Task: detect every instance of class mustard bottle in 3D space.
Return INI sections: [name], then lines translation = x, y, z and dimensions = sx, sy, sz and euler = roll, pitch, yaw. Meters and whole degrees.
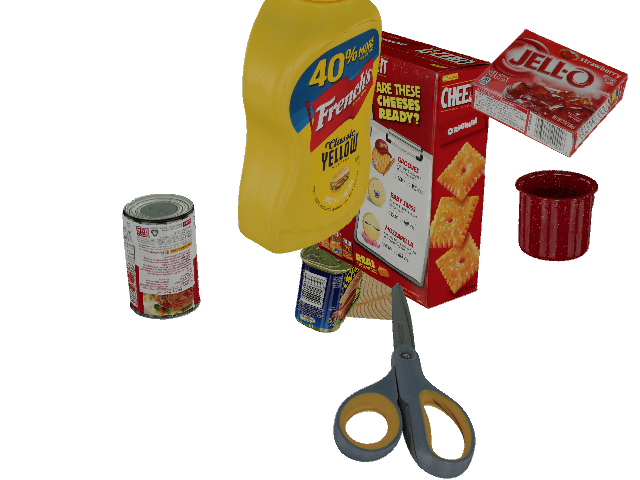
[mustard bottle]
translation = -0.004, -0.090, 0.620
dimensions = 0.058, 0.192, 0.096
euler = 31, 46, 30

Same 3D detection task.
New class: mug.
[mug]
translation = 0.280, -0.032, 1.246
dimensions = 0.093, 0.081, 0.117
euler = 20, 33, 41

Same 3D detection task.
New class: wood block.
[wood block]
translation = 0.075, 0.025, 1.551
dimensions = 0.091, 0.090, 0.206
euler = 4, 25, -1

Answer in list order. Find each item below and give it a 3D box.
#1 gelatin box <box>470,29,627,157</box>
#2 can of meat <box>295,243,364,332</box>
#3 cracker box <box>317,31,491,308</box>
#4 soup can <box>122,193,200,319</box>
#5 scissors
[gelatin box]
translation = 0.166, -0.110, 0.781
dimensions = 0.089, 0.073, 0.030
euler = 32, -29, 26
[can of meat]
translation = 0.013, 0.040, 1.164
dimensions = 0.057, 0.084, 0.102
euler = 19, 32, 15
[cracker box]
translation = 0.071, -0.069, 0.961
dimensions = 0.071, 0.214, 0.164
euler = -16, 29, -33
[soup can]
translation = -0.151, 0.014, 1.014
dimensions = 0.068, 0.102, 0.068
euler = 0, 24, 0
[scissors]
translation = 0.041, 0.088, 0.716
dimensions = 0.096, 0.016, 0.202
euler = -4, 31, -15
